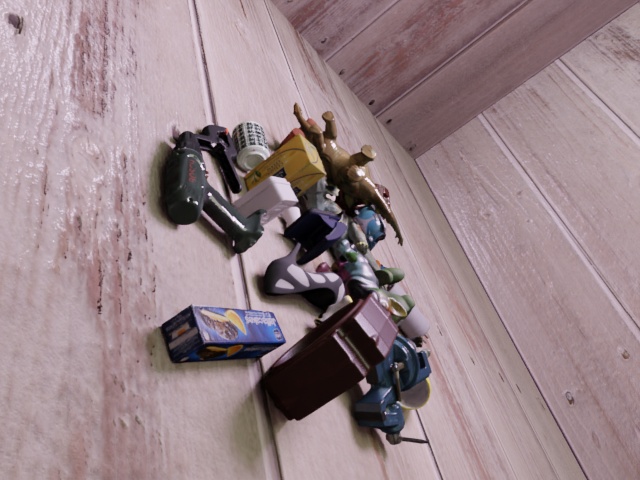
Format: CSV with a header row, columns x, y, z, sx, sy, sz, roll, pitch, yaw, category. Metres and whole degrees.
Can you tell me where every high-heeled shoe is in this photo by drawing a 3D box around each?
x,y,z,sx,sy,sz,roll,pitch,yaw,category
-0.024,0.118,1.082,0.248,0.086,0.145,56,41,-31,high-heeled shoe

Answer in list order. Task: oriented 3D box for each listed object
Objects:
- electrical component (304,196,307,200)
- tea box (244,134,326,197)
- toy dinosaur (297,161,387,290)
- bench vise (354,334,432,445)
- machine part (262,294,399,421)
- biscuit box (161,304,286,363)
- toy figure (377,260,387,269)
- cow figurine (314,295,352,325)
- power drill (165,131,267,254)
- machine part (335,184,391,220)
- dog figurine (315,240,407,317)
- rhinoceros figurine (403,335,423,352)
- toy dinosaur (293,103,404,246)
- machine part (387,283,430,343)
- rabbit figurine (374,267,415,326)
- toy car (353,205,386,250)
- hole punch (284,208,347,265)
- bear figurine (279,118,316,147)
x,y,z,sx,sy,sz,roll,pitch,yaw,category
-0.048,-0.154,1.480,0.102,0.045,0.078,51,21,-11,electrical component
-0.080,-0.144,1.205,0.068,0.169,0.098,34,27,-48,tea box
0.046,-0.035,1.408,0.404,0.131,0.192,51,23,-34,toy dinosaur
0.163,0.281,1.082,0.240,0.129,0.223,-9,74,-49,bench vise
0.017,0.181,0.858,0.087,0.201,0.201,54,20,2,machine part
-0.133,0.138,0.788,0.202,0.063,0.059,17,44,-59,biscuit box
0.163,0.092,1.554,0.154,0.058,0.064,34,22,-36,toy figure
0.052,0.190,1.113,0.068,0.098,0.167,65,3,40,cow figurine
-0.192,-0.084,0.988,0.207,0.086,0.232,48,22,-31,power drill
0.122,-0.100,1.594,0.179,0.179,0.056,35,43,-44,machine part
0.099,0.117,1.223,0.219,0.108,0.191,49,5,19,dog figurine
0.190,0.260,1.275,0.190,0.112,0.073,43,50,-65,rhinoceros figurine
0.076,-0.176,1.417,0.471,0.105,0.198,50,-19,7,toy dinosaur
0.232,0.198,1.513,0.243,0.079,0.079,51,20,-13,machine part
0.139,0.136,1.329,0.170,0.159,0.121,46,26,20,rabbit figurine
0.113,-0.023,1.540,0.103,0.161,0.109,-12,66,-28,toy car
-0.003,-0.004,1.228,0.115,0.142,0.092,5,49,-47,hole punch
-0.024,-0.226,1.542,0.196,0.132,0.120,50,44,-2,bear figurine
